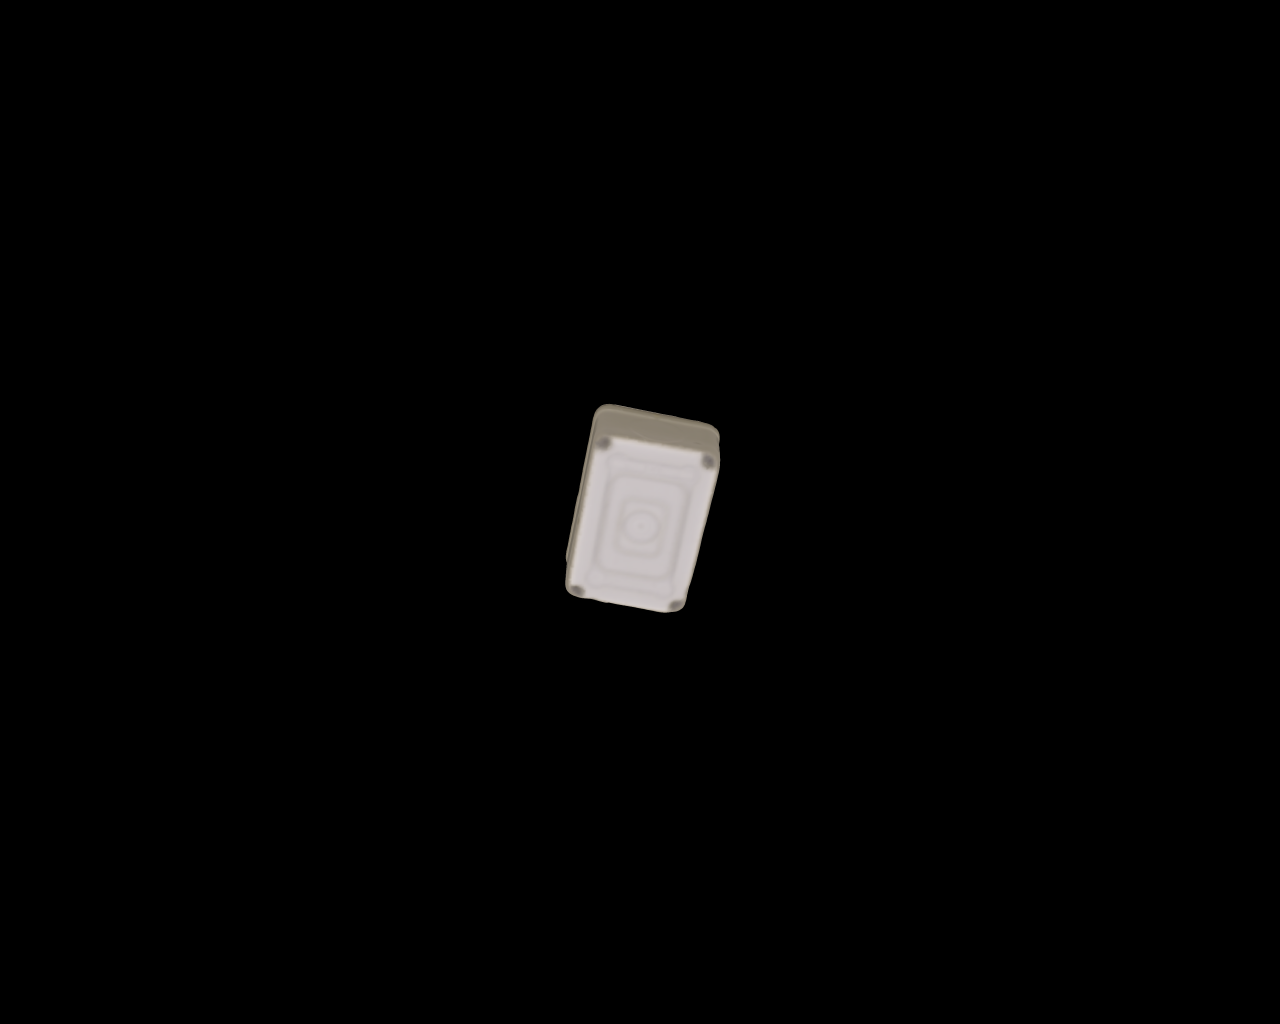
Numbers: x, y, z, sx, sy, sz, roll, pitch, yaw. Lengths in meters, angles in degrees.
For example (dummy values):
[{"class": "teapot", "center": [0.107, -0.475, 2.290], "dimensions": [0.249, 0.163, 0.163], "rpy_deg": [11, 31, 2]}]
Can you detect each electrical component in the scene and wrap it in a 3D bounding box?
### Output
[{"class": "electrical component", "center": [0.001, -0.003, 0.650], "dimensions": [0.078, 0.113, 0.057], "rpy_deg": [11, 24, -5]}]
